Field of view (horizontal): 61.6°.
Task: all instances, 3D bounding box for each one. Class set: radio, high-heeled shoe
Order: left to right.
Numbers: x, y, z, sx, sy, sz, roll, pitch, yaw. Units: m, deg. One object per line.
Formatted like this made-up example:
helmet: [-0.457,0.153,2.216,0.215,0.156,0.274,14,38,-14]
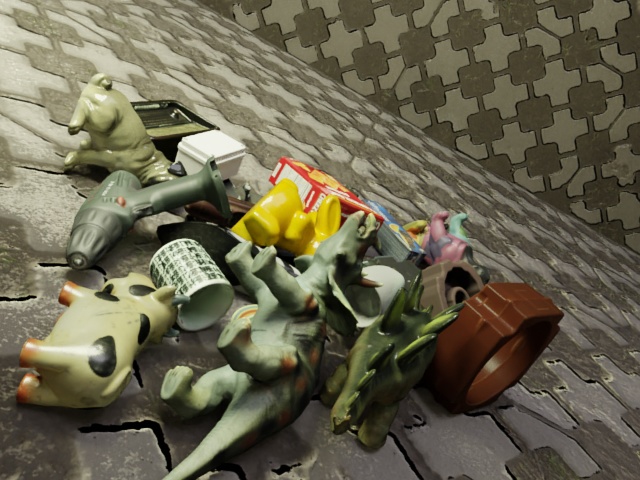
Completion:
radio: [-0.315,-0.213,1.058,0.131,0.073,0.229,35,24,10]
high-heeled shoe: [-0.118,0.038,0.814,0.249,0.086,0.145,28,1,18]

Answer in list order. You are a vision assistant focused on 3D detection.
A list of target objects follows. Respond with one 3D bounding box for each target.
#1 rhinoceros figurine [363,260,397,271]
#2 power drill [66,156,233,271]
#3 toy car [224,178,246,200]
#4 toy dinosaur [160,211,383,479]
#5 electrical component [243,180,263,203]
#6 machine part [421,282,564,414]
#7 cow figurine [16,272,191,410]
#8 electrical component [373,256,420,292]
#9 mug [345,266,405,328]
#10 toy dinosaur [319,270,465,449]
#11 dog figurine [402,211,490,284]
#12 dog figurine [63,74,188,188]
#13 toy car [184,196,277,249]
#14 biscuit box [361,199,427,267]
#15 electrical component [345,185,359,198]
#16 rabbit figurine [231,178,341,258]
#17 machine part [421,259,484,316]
rhinoceros figurine: [0.077,0.082,0.939,0.112,0.073,0.190,5,36,-18]
power drill: [-0.229,-0.042,0.741,0.207,0.085,0.232,-20,29,-5]
toy car: [-0.202,-0.105,1.001,0.073,0.056,0.202,1,36,-36]
toy dinosaur: [-0.048,0.130,0.617,0.192,0.131,0.405,43,51,-25]
electrical component: [-0.116,-0.074,1.047,0.102,0.045,0.078,20,25,-21]
machine part: [0.260,0.161,0.824,0.201,0.201,0.087,4,31,-44]
cow figurine: [-0.215,0.095,0.567,0.127,0.085,0.195,19,24,-11]
electrical component: [0.154,0.085,1.029,0.115,0.058,0.134,0,39,-51]
mug: [0.074,0.076,0.827,0.110,0.080,0.107,25,24,31]
toy dinosaur: [0.084,0.146,0.666,0.105,0.198,0.471,32,22,11]
dog figurine: [0.275,0.054,1.182,0.108,0.192,0.219,9,66,-44]
dog figurine: [-0.293,-0.157,0.870,0.190,0.172,0.121,16,38,-12]
toy car: [-0.130,-0.038,0.911,0.202,0.089,0.053,19,26,-27]
biscuit box: [0.149,-0.012,1.202,0.059,0.062,0.203,9,32,-41]
electrical component: [0.061,-0.093,1.260,0.021,0.063,0.094,59,6,-37]
rabbit figurine: [-0.035,-0.004,0.862,0.173,0.122,0.162,47,51,-3]
machine part: [0.247,0.121,0.981,0.179,0.056,0.179,23,55,-38]
